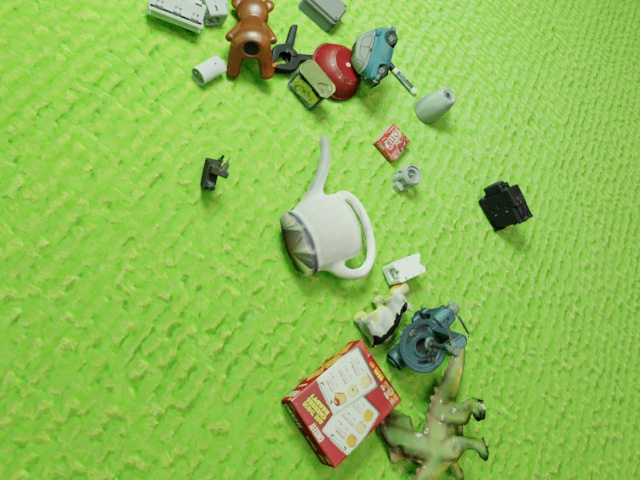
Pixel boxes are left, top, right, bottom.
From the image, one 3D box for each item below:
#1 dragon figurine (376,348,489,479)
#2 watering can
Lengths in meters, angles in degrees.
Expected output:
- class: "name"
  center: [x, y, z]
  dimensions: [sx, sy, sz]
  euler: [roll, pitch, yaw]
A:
- class: "dragon figurine"
  center: [0.247, 0.419, 1.185]
  dimensions: [0.242, 0.120, 0.419]
  euler: [10, 61, -17]
- class: "watering can"
  center: [0.004, -0.060, 1.191]
  dimensions: [0.226, 0.103, 0.348]
  euler: [-22, 86, -31]
